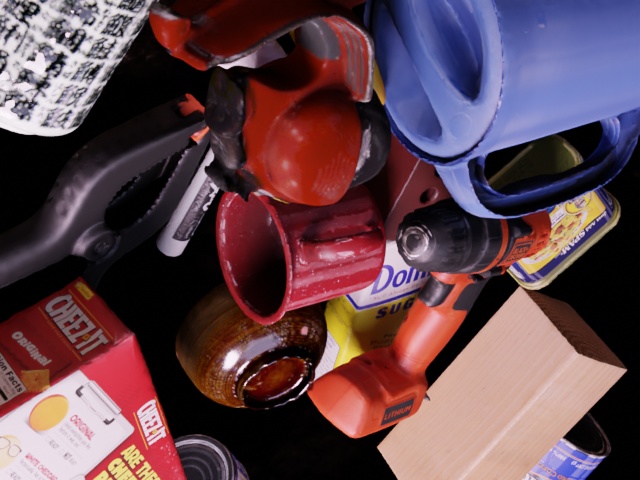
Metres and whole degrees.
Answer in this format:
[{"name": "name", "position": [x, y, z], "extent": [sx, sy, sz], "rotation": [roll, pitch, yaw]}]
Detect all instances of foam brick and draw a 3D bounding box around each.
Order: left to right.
[{"name": "foam brick", "position": [0.062, -0.045, 0.733], "extent": [0.052, 0.051, 0.078], "rotation": [3, 127, -36]}]

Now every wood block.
[{"name": "wood block", "position": [0.162, 0.153, 0.964], "extent": [0.090, 0.091, 0.206], "rotation": [19, 116, -44]}]

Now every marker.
[{"name": "marker", "position": [-0.070, -0.035, 0.659], "extent": [0.020, 0.020, 0.121], "rotation": [2, 138, -36]}]

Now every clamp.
[{"name": "clamp", "position": [-0.145, -0.005, 0.617], "extent": [0.210, 0.036, 0.164], "rotation": [-49, 157, 6]}]

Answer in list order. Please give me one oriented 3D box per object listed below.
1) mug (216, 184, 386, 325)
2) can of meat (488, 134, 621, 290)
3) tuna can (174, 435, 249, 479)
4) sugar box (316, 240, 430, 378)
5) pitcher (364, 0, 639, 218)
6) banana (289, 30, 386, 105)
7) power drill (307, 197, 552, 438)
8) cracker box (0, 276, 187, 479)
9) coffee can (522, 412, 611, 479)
[{"name": "mug", "position": [-0.005, 0.001, 0.689], "extent": [0.081, 0.117, 0.093], "rotation": [-13, 95, -32]}, {"name": "can of meat", "position": [0.171, -0.022, 0.827], "extent": [0.102, 0.057, 0.083], "rotation": [-42, 138, 7]}, {"name": "tuna can", "position": [-0.099, 0.195, 0.828], "extent": [0.086, 0.086, 0.033], "rotation": [-32, 138, -5]}, {"name": "sugar box", "position": [0.053, 0.054, 0.828], "extent": [0.093, 0.048, 0.176], "rotation": [-8, 134, -29]}, {"name": "pitcher", "position": [0.159, -0.121, 0.664], "extent": [0.242, 0.145, 0.149], "rotation": [-14, 144, -28]}, {"name": "banana", "position": [0.003, -0.151, 0.584], "extent": [0.198, 0.070, 0.037], "rotation": [88, 22, -46]}, {"name": "power drill", "position": [0.069, 0.048, 0.725], "extent": [0.184, 0.057, 0.188], "rotation": [-5, 135, -56]}, {"name": "cracker box", "position": [-0.196, 0.141, 0.619], "extent": [0.213, 0.072, 0.164], "rotation": [-32, 141, -22]}, {"name": "coffee can", "position": [0.200, 0.223, 1.049], "extent": [0.102, 0.103, 0.140], "rotation": [14, 119, -42]}]
